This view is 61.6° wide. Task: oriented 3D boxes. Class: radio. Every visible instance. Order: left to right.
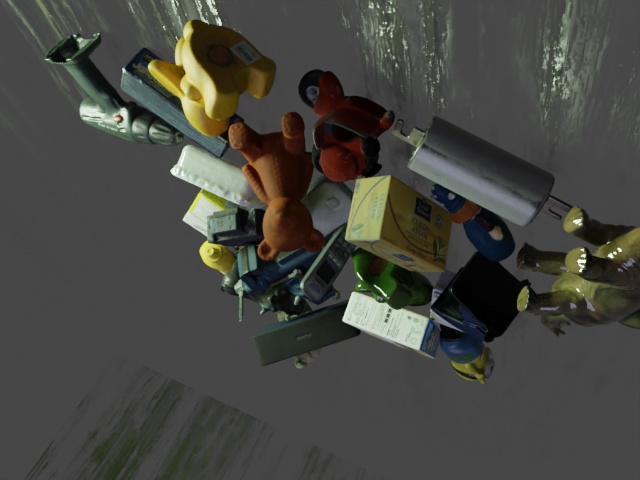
[{"bbox_3d":[-0.026,0.204,1.203,0.131,0.230,0.073,-3,-104,-85],"label":"radio"}]

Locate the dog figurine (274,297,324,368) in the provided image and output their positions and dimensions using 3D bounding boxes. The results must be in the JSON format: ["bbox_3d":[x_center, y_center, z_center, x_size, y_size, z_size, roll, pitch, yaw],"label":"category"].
[{"bbox_3d":[-0.079,0.199,1.313,0.190,0.172,0.121,31,141,-16],"label":"dog figurine"}]

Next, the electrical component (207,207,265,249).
[{"bbox_3d":[-0.154,-0.023,1.050,0.115,0.058,0.134,-12,168,24],"label":"electrical component"}]

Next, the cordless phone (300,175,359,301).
[{"bbox_3d":[-0.002,-0.003,0.900,0.089,0.184,0.146,-1,139,50],"label":"cordless phone"}]

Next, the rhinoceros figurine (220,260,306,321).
[{"bbox_3d":[-0.122,0.110,1.178,0.190,0.112,0.073,23,118,-14],"label":"rhinoceros figurine"}]

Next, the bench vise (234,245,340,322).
[{"bbox_3d":[-0.049,0.080,1.095,0.240,0.223,0.129,38,-162,-44],"label":"bench vise"}]

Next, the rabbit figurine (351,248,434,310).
[{"bbox_3d":[0.135,0.077,0.977,0.159,0.121,0.170,8,159,41],"label":"rabbit figurine"}]

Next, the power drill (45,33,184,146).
[{"bbox_3d":[-0.366,-0.260,0.954,0.232,0.086,0.207,15,155,31],"label":"power drill"}]

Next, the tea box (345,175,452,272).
[{"bbox_3d":[0.121,-0.019,0.793,0.068,0.098,0.169,-1,163,45],"label":"tea box"}]

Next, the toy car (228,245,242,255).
[{"bbox_3d":[-0.141,0.014,1.195,0.089,0.053,0.202,41,149,-25],"label":"toy car"}]

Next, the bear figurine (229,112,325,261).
[{"bbox_3d":[-0.063,-0.075,0.823,0.120,0.196,0.132,-8,166,6],"label":"bear figurine"}]

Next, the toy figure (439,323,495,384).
[{"bbox_3d":[0.292,0.219,1.087,0.089,0.082,0.180,13,154,50],"label":"toy figure"}]

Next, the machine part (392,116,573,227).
[{"bbox_3d":[0.203,-0.087,0.687,0.243,0.079,0.079,27,151,5],"label":"machine part"}]

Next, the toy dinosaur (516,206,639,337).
[{"bbox_3d":[0.371,0.067,0.724,0.199,0.105,0.471,14,162,3],"label":"toy dinosaur"}]

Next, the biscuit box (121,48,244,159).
[{"bbox_3d":[-0.228,-0.224,0.888,0.202,0.059,0.063,35,152,-9],"label":"biscuit box"}]

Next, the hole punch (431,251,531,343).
[{"bbox_3d":[0.259,0.097,0.878,0.116,0.142,0.092,43,150,5],"label":"hole punch"}]

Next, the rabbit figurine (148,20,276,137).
[{"bbox_3d":[-0.167,-0.219,0.780,0.162,0.122,0.173,36,152,1],"label":"rabbit figurine"}]

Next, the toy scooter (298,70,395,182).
[{"bbox_3d":[0.046,-0.145,0.742,0.135,0.075,0.183,19,146,29],"label":"toy scooter"}]

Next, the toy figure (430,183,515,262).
[{"bbox_3d":[0.221,-0.033,0.779,0.154,0.058,0.064,45,143,-16],"label":"toy figure"}]
